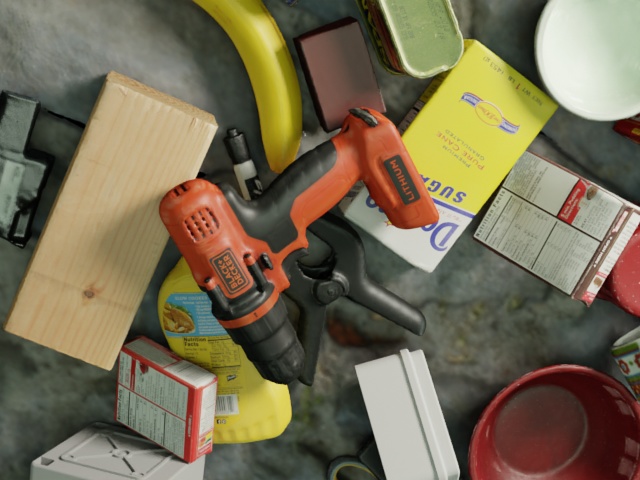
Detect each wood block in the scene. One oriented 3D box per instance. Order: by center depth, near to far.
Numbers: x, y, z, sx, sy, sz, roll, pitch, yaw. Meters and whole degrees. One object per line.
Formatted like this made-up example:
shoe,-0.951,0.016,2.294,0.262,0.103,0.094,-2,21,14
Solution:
wood block,-0.163,-0.018,0.834,0.090,0.090,0.206,23,99,-12

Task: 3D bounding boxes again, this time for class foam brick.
foam brick,0.015,-0.132,0.848,0.051,0.053,0.078,-18,104,-1

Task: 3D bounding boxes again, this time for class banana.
banana,-0.059,-0.148,0.847,0.070,0.037,0.197,-30,104,20

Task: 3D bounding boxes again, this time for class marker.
marker,-0.054,-0.034,0.879,0.020,0.020,0.121,-19,104,-3

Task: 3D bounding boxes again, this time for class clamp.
clamp,0.001,0.044,0.885,0.120,0.039,0.171,-35,113,1

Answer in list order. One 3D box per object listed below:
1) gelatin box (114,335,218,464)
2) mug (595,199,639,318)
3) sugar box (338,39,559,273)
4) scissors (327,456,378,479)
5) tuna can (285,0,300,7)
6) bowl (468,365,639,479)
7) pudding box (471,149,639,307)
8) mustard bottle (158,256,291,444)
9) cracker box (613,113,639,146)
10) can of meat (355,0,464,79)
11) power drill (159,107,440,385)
gelatin box,-0.125,0.128,0.866,0.089,0.030,0.073,23,119,30
mug,0.273,0.008,0.897,0.093,0.081,0.117,29,98,-12
sugar box,0.104,-0.068,0.878,0.093,0.048,0.176,34,95,-12
scissors,0.065,0.280,0.967,0.096,0.016,0.201,-40,104,0
tuna can,-0.008,-0.221,0.809,0.033,0.086,0.086,37,96,-12
bowl,0.203,0.178,0.940,0.162,0.055,0.162,-1,103,-7
pudding box,0.192,-0.012,0.871,0.039,0.114,0.090,18,104,-48
mustard bottle,-0.083,0.069,0.877,0.096,0.058,0.191,-4,104,18
cracker box,0.372,-0.145,0.879,0.164,0.072,0.214,25,99,-12
can of meat,0.068,-0.177,0.829,0.057,0.084,0.102,-23,105,-2
power drill,-0.005,0.001,0.812,0.187,0.057,0.184,-33,117,-8
